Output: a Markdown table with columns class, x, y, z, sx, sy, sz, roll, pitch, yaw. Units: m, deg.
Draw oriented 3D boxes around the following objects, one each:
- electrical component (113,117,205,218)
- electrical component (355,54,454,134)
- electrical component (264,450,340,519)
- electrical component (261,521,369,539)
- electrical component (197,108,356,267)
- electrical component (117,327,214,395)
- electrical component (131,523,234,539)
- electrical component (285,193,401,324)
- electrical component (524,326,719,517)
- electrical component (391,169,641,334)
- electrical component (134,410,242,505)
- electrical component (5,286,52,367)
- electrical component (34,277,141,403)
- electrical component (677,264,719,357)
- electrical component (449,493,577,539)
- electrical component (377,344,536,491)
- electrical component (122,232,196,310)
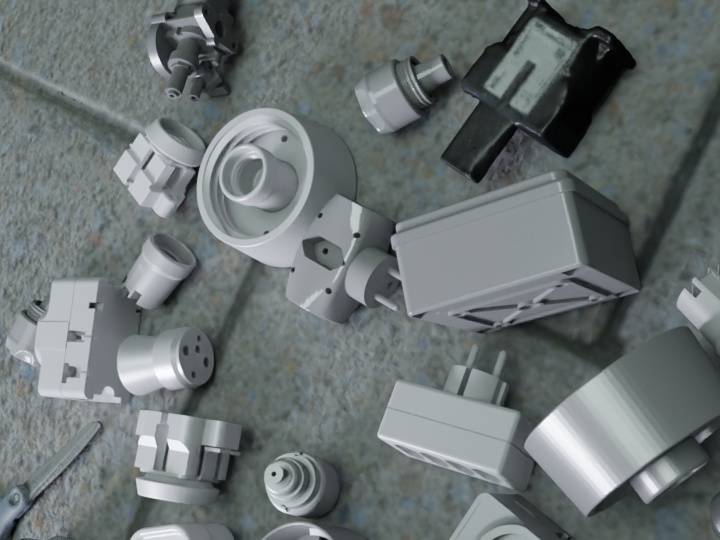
| class | x | y | z | sx | sy | sz | roll | pitch | yaw |
| --- | --- | --- | --- | --- | --- | --- | --- | --- | --- |
| electrical component | -0.149 | -0.081 | 0.813 | 0.055 | 0.048 | 0.066 | -52 | 59 | 19 |
| electrical component | 0.032 | -0.121 | 0.714 | 0.062 | 0.043 | 0.043 | -26 | 67 | 22 |
| electrical component | -0.041 | 0.135 | 0.683 | 0.040 | 0.078 | 0.040 | -5 | 71 | 16 |
| electrical component | -0.028 | 0.209 | 0.677 | 0.099 | 0.064 | 0.099 | -19 | 57 | 32 |
| electrical component | -0.064 | -0.060 | 0.747 | 0.108 | 0.060 | 0.108 | -7 | 75 | 29 |
| electrical component | -0.139 | 0.065 | 0.774 | 0.055 | 0.045 | 0.045 | -10 | 74 | 28 |
| electrical component | -0.113 | 0.218 | 0.715 | 0.054 | 0.059 | 0.095 | -14 | 72 | 28 |
| electrical component | 0.000 | 0.000 | 0.705 | 0.079 | 0.043 | 0.077 | 30 | 95 | 32 |
| electrical component | 0.148 | 0.086 | 0.563 | 0.108 | 0.108 | 0.060 | -42 | 67 | 16 |
| electrical component | 0.091 | -0.006 | 0.614 | 0.109 | 0.109 | 0.056 | -18 | 73 | 27 |
| electrical component | -0.122 | 0.130 | 0.742 | 0.078 | 0.058 | 0.057 | 2 | 77 | 32 |
| electrical component | -0.247 | 0.042 | 0.844 | 0.043 | 0.043 | 0.062 | 30 | 94 | 32 |
| electrical component | -0.206 | 0.053 | 0.813 | 0.056 | 0.050 | 0.089 | -1 | 79 | 30 |
| electrical component | 0.201 | 0.025 | 0.583 | 0.040 | 0.040 | 0.046 | -47 | 55 | 13 |
| electrical component | 0.097 | 0.170 | 0.602 | 0.089 | 0.056 | 0.050 | 36 | 98 | 32 |
| electrical component | 0.066 | 0.081 | 0.646 | 0.083 | 0.047 | 0.075 | 12 | 73 | 32 |
| electrical component | -0.150 | 0.001 | 0.799 | 0.046 | 0.040 | 0.040 | -51 | 59 | 18 |
